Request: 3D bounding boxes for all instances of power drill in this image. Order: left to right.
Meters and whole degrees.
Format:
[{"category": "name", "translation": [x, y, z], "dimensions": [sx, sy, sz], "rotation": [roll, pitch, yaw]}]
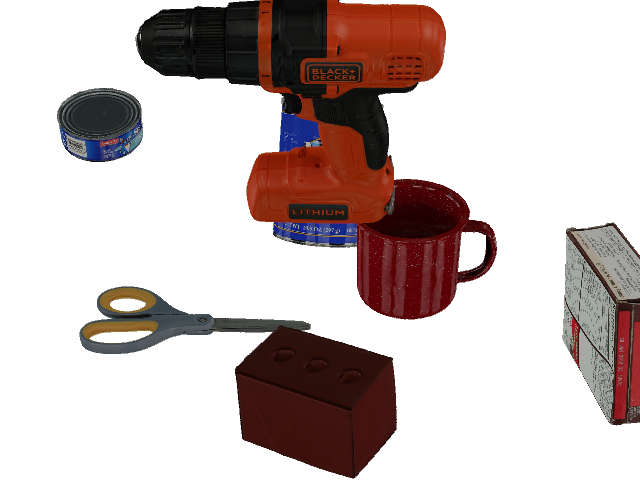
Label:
[{"category": "power drill", "translation": [-0.017, -0.082, 0.694], "dimensions": [0.184, 0.057, 0.188], "rotation": [2, -30, 2]}]

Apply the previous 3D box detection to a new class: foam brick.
[{"category": "foam brick", "translation": [-0.002, 0.091, 0.611], "dimensions": [0.078, 0.051, 0.052], "rotation": [13, 32, 26]}]

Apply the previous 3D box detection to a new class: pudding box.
[{"category": "pudding box", "translation": [0.190, 0.051, 0.692], "dimensions": [0.039, 0.090, 0.113], "rotation": [-5, 25, -4]}]

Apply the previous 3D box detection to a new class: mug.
[{"category": "mug", "translation": [0.082, 0.008, 0.854], "dimensions": [0.117, 0.081, 0.093], "rotation": [-1, 34, 0]}]

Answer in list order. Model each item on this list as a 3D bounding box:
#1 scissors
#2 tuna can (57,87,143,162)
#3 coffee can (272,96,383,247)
[{"category": "scissors", "translation": [-0.118, 0.066, 0.971], "dimensions": [0.201, 0.016, 0.096], "rotation": [-7, 35, -14]}, {"category": "tuna can", "translation": [-0.227, -0.119, 1.103], "dimensions": [0.086, 0.034, 0.086], "rotation": [1, 44, -1]}, {"category": "coffee can", "translation": [0.007, -0.072, 1.083], "dimensions": [0.103, 0.140, 0.103], "rotation": [4, 12, -1]}]
